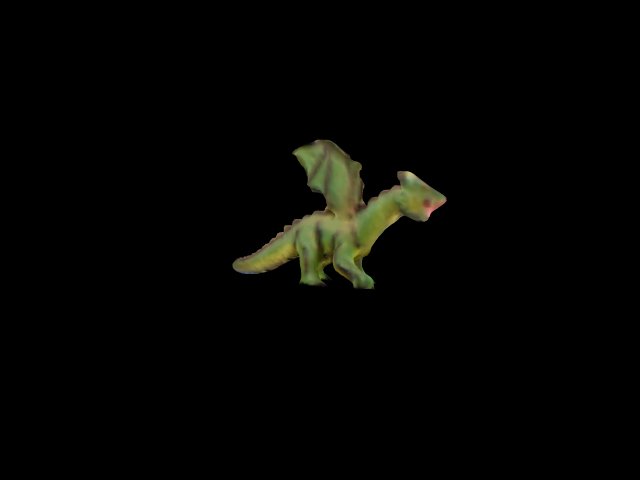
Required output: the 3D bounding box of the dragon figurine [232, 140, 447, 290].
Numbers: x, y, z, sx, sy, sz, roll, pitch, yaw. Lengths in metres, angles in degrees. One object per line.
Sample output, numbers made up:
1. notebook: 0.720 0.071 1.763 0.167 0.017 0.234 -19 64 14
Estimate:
1. dragon figurine: 0.003 -0.043 0.850 0.410 0.242 0.122 3 5 31
